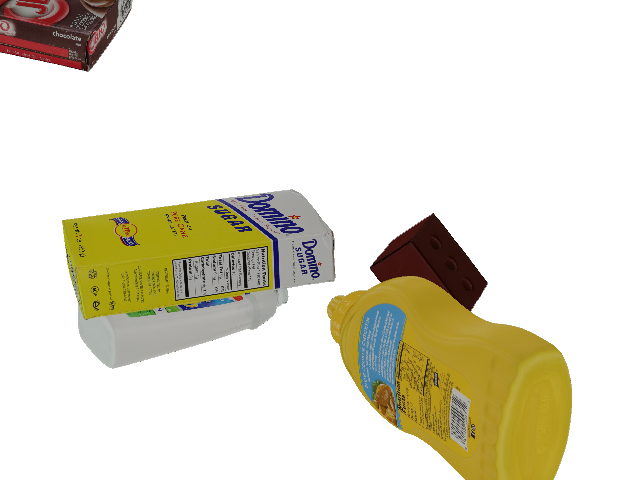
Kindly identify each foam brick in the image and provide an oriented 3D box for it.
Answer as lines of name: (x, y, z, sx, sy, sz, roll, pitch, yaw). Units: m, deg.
foam brick: (0.090, 0.029, 0.878, 0.051, 0.078, 0.052, -34, 7, 37)

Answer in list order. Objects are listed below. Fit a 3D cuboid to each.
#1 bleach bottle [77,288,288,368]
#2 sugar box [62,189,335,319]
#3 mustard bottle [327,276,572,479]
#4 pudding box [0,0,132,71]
bleach bottle: (-0.155, 0.084, 1.279, 0.250, 0.068, 0.103, -12, 30, -34)
sugar box: (-0.087, 0.006, 0.749, 0.176, 0.048, 0.093, -11, 25, -15)
mustard bottle: (0.064, 0.075, 0.649, 0.058, 0.096, 0.192, -16, 27, -31)
pudding box: (-0.201, -0.178, 0.819, 0.090, 0.039, 0.113, 13, 37, 2)
